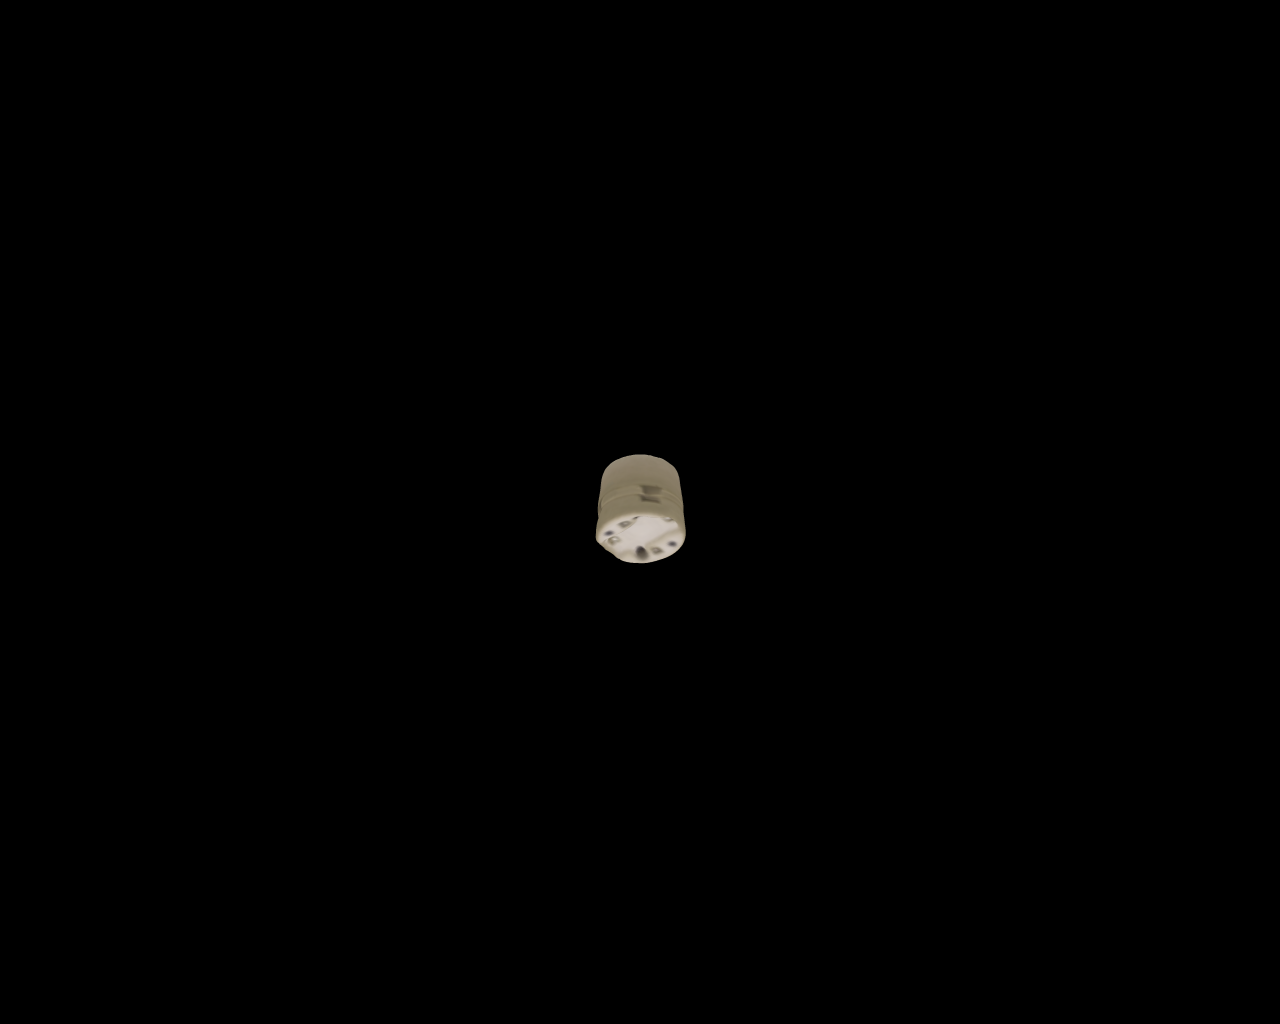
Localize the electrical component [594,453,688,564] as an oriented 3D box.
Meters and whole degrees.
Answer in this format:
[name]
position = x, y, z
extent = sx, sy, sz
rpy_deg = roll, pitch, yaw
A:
[electrical component]
position = 0.001, -0.003, 0.650
extent = 0.055, 0.047, 0.055
rpy_deg = 0, -35, 0
